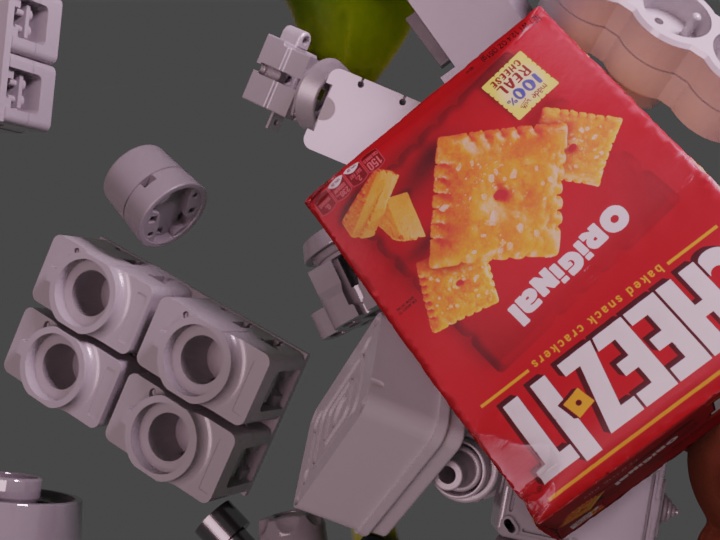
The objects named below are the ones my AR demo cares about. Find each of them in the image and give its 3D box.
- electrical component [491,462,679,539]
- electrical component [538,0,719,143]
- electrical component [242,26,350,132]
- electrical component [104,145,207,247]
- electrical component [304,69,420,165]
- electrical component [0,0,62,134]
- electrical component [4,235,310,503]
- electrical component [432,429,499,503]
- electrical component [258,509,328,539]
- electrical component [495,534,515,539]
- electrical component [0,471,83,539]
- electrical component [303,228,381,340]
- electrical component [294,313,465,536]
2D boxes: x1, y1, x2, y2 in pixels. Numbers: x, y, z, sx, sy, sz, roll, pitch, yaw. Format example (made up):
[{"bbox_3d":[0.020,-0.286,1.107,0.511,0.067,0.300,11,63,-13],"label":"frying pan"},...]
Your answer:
[{"bbox_3d":[0.124,0.121,0.589,0.096,0.061,0.061,11,83,4],"label":"electrical component"},{"bbox_3d":[0.158,-0.114,0.594,0.138,0.052,0.073,37,143,11],"label":"electrical component"},{"bbox_3d":[-0.037,-0.117,0.688,0.055,0.048,0.066,28,99,30],"label":"electrical component"},{"bbox_3d":[-0.140,-0.051,0.726,0.047,0.055,0.055,45,105,23],"label":"electrical component"},{"bbox_3d":[0.018,-0.080,0.644,0.089,0.055,0.050,23,97,1],"label":"electrical component"},{"bbox_3d":[-0.269,-0.179,0.786,0.089,0.062,0.150,5,90,24],"label":"electrical component"},{"bbox_3d":[-0.142,0.062,0.718,0.186,0.060,0.105,27,99,23],"label":"electrical component"},{"bbox_3d":[0.060,0.114,0.623,0.048,0.062,0.048,0,89,22],"label":"electrical component"},{"bbox_3d":[-0.039,0.183,0.676,0.043,0.043,0.062,-12,84,23],"label":"electrical component"},{"bbox_3d":[0.090,0.172,0.599,0.079,0.077,0.044,22,97,24],"label":"electrical component"},{"bbox_3d":[-0.242,0.170,0.735,0.108,0.108,0.060,4,83,24],"label":"electrical component"},{"bbox_3d":[0.000,0.000,0.659,0.078,0.058,0.057,-30,79,20],"label":"electrical component"},{"bbox_3d":[0.013,0.090,0.613,0.057,0.078,0.113,22,131,-10],"label":"electrical component"}]
